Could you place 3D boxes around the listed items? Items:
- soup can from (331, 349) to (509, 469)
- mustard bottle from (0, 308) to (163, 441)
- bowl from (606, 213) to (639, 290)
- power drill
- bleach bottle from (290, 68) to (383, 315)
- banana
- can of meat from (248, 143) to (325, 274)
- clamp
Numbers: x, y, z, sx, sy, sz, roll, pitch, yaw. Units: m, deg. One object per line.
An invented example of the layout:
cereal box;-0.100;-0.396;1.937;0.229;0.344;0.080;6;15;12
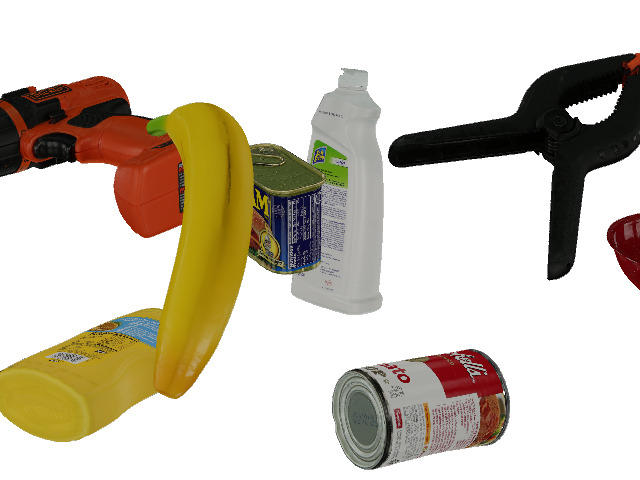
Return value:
soup can;0.067;0.114;0.722;0.102;0.068;0.069;-5;3;-31
mustard bottle;-0.161;0.097;0.862;0.096;0.058;0.191;6;18;30
bowl;0.390;0.024;1.156;0.162;0.055;0.162;0;26;0
power drill;-0.161;-0.059;0.722;0.188;0.057;0.184;21;34;33
bleach bottle;0.028;-0.054;1.135;0.103;0.251;0.067;16;16;36
banana;-0.062;-0.012;0.566;0.037;0.198;0.070;22;-49;-29
can of meat;-0.040;-0.027;0.932;0.057;0.084;0.102;-17;32;-29
clamp;0.179;-0.068;0.788;0.209;0.165;0.036;-32;-32;-18
